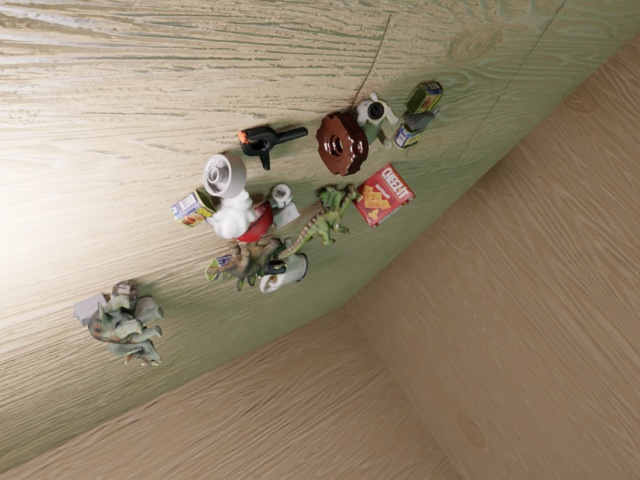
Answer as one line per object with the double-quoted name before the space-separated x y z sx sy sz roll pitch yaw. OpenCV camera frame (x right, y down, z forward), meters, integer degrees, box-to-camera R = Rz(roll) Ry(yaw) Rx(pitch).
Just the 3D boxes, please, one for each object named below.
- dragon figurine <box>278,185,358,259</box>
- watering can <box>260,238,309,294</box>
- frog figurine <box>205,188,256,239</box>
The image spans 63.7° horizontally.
"dragon figurine" 0.006 -0.095 1.897 0.123 0.237 0.416 29 41 32
"watering can" -0.134 0.106 2.206 0.226 0.340 0.105 -14 55 -47
"frog figurine" -0.235 -0.078 1.442 0.137 0.125 0.157 10 -32 -41
